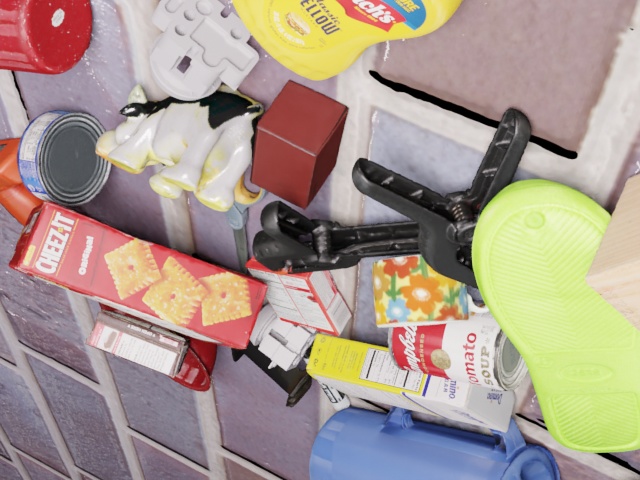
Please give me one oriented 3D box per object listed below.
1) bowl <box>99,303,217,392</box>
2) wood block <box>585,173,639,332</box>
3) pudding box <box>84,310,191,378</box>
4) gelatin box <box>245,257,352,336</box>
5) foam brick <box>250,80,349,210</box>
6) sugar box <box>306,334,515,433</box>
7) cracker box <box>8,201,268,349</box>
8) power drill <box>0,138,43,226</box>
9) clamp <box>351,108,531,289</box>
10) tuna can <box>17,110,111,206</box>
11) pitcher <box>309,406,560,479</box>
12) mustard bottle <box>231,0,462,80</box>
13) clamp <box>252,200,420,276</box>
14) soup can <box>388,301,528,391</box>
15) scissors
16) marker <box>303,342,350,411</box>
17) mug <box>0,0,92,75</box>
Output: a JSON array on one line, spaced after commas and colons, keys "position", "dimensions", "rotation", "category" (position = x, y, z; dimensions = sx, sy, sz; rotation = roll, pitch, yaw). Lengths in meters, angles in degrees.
[{"position": [-0.167, 0.094, 1.177], "dimensions": [0.162, 0.055, 0.162], "rotation": [33, 154, 18], "category": "bowl"}, {"position": [0.260, -0.007, 0.589], "dimensions": [0.090, 0.090, 0.206], "rotation": [40, 149, -14], "category": "wood block"}, {"position": [-0.174, 0.100, 1.037], "dimensions": [0.090, 0.039, 0.113], "rotation": [20, 173, -2], "category": "pudding box"}, {"position": [-0.019, 0.046, 1.001], "dimensions": [0.073, 0.030, 0.089], "rotation": [11, 144, 36], "category": "gelatin box"}, {"position": [-0.017, -0.071, 0.802], "dimensions": [0.051, 0.053, 0.078], "rotation": [28, 150, 8], "category": "foam brick"}, {"position": [0.083, 0.131, 0.990], "dimensions": [0.177, 0.048, 0.093], "rotation": [5, 161, 36], "category": "sugar box"}, {"position": [-0.174, 0.033, 1.000], "dimensions": [0.213, 0.072, 0.164], "rotation": [23, 172, -17], "category": "cracker box"}, {"position": [-0.276, -0.023, 1.121], "dimensions": [0.185, 0.057, 0.187], "rotation": [-1, 135, 45], "category": "power drill"}, {"position": [0.091, -0.018, 0.750], "dimensions": [0.120, 0.039, 0.171], "rotation": [-7, 138, 9], "category": "clamp"}, {"position": [-0.233, -0.075, 0.973], "dimensions": [0.034, 0.086, 0.086], "rotation": [11, 144, 36], "category": "tuna can"}, {"position": [0.108, 0.236, 1.077], "dimensions": [0.243, 0.149, 0.144], "rotation": [9, 158, 42], "category": "pitcher"}, {"position": [0.031, -0.158, 0.621], "dimensions": [0.096, 0.058, 0.192], "rotation": [48, 147, -21], "category": "mustard bottle"}, {"position": [-0.006, 0.001, 0.858], "dimensions": [0.164, 0.036, 0.210], "rotation": [7, 169, -28], "category": "clamp"}, {"position": [0.117, 0.084, 0.886], "dimensions": [0.102, 0.068, 0.068], "rotation": [8, 142, 36], "category": "soup can"}, {"position": [-0.090, -0.034, 0.966], "dimensions": [0.096, 0.016, 0.202], "rotation": [33, 150, 4], "category": "scissors"}, {"position": [0.001, 0.139, 1.129], "dimensions": [0.020, 0.020, 0.121], "rotation": [8, 142, 37], "category": "marker"}, {"position": [-0.227, -0.170, 0.838], "dimensions": [0.082, 0.093, 0.117], "rotation": [10, 174, 27], "category": "mug"}]
